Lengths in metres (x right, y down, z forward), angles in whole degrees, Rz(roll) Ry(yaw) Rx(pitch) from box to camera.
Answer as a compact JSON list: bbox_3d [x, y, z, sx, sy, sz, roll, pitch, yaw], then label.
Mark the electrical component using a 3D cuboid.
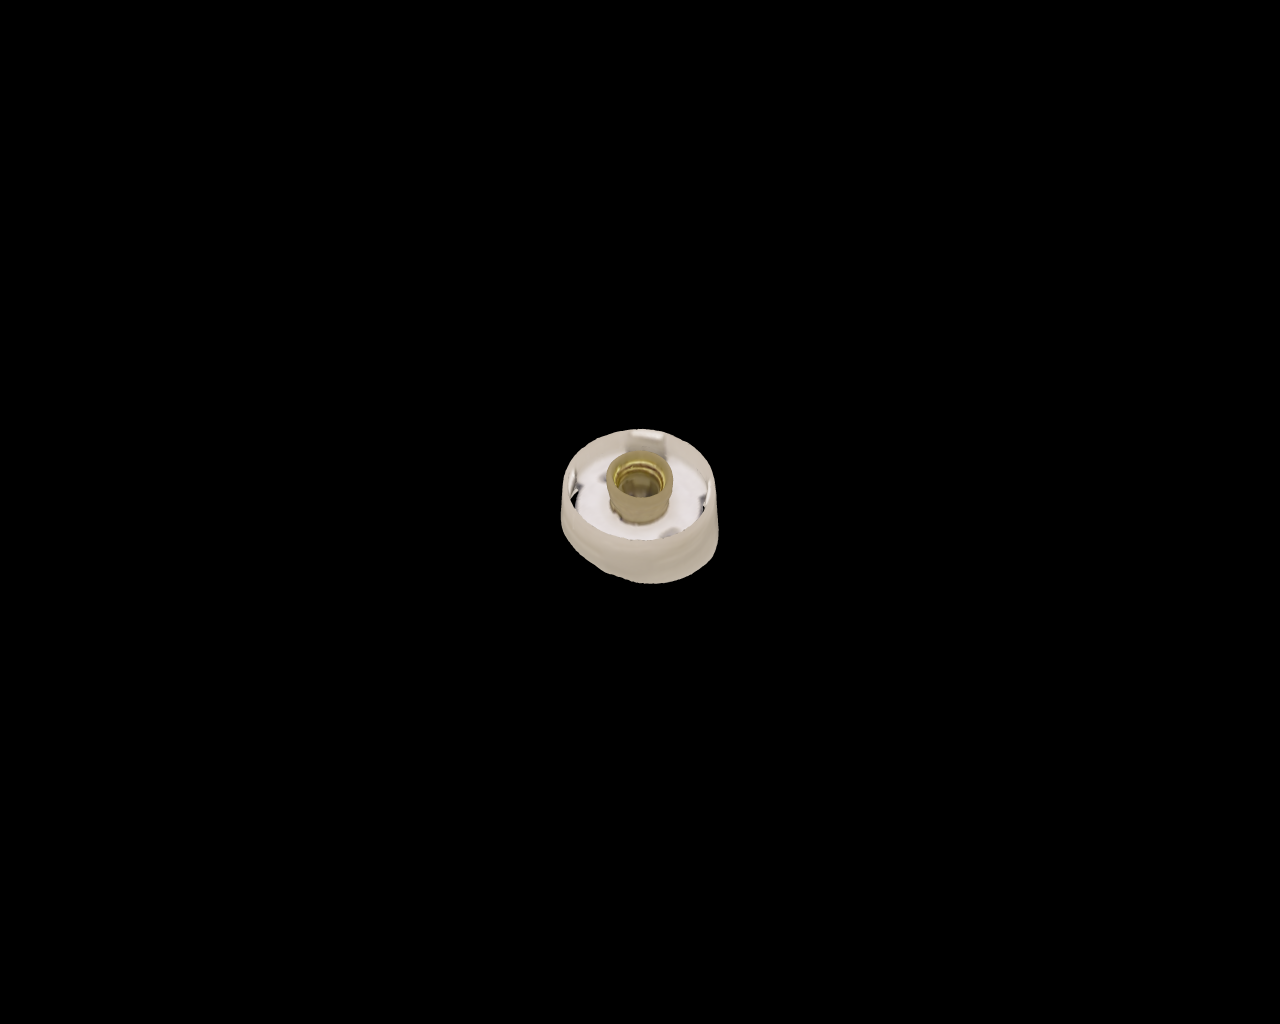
[{"bbox_3d":[0.001,-0.003,0.650,0.099,0.099,0.064,0,-41,0],"label":"electrical component"}]
